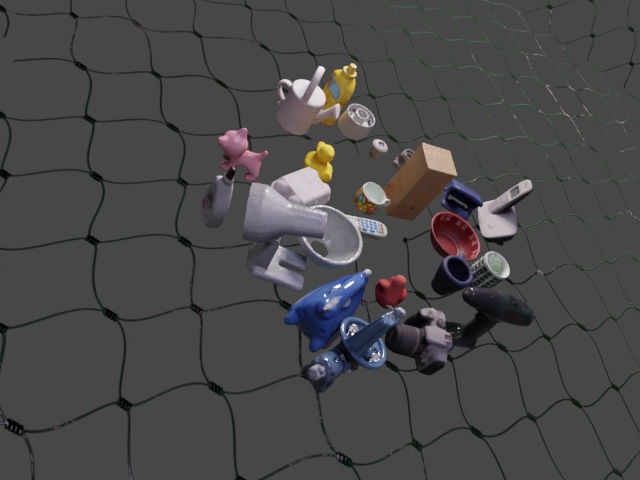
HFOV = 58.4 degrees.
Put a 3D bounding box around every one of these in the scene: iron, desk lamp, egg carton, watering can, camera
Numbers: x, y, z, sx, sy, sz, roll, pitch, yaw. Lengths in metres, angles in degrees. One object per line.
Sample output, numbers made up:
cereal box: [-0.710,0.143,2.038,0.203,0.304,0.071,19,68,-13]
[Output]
iron: [0.046,0.123,1.243,0.118,0.141,0.259,46,47,7]
desk lamp: [-0.087,-0.011,1.212,0.204,0.213,0.118,20,49,-17]
egg carton: [-0.047,-0.117,1.414,0.151,0.069,0.107,-28,75,-41]
watering can: [-0.029,-0.379,1.533,0.173,0.193,0.101,15,51,-21]
camera: [0.224,0.217,1.308,0.137,0.100,0.143,18,50,-19]

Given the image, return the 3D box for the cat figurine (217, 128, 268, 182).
cat figurine: [-0.187,-0.214,1.368,0.128,0.117,0.067,20,49,-17]

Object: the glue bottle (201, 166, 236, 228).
glue bottle: [-0.213,-0.101,1.231,0.037,0.173,0.078,-2,59,-32]

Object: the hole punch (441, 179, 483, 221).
hole punch: [0.424,-0.132,1.693,0.109,0.091,0.101,32,47,-6]

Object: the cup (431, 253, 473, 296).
cup: [0.333,0.091,1.471,0.092,0.094,0.118,34,47,-5]

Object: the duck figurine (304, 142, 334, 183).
duck figurine: [0.008,-0.209,1.503,0.078,0.086,0.104,0,57,-31]

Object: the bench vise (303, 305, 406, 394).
bench vise: [0.078,0.221,1.135,0.121,0.219,0.208,41,46,2]

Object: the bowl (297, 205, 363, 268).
bowl: [0.012,0.005,1.356,0.168,0.074,0.167,16,50,-20]

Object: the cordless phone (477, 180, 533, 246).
cordless phone: [0.548,-0.083,1.668,0.094,0.184,0.147,18,50,-19]

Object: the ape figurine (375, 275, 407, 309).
ape figurine: [0.175,0.116,1.359,0.078,0.092,0.076,38,46,0]

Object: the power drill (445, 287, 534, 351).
power drill: [0.378,0.185,1.350,0.230,0.208,0.075,9,53,-25]
